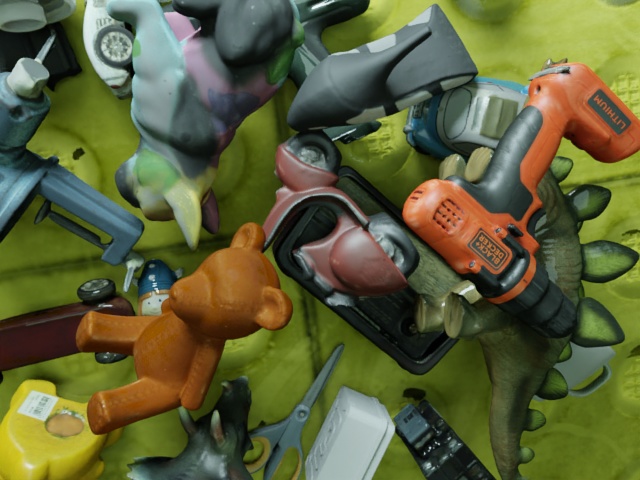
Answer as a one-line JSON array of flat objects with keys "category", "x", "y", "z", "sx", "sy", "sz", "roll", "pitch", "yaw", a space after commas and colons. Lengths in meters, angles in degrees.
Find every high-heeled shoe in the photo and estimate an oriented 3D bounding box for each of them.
[{"category": "high-heeled shoe", "x": 0.068, "y": -0.158, "z": 0.532, "sx": 0.145, "sy": 0.249, "sz": 0.086, "roll": -30, "pitch": 90, "yaw": 28}]

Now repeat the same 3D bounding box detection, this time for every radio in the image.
[{"category": "radio", "x": 0.064, "y": 0.036, "z": 0.601, "sx": 0.229, "sy": 0.073, "sz": 0.131, "roll": 40, "pitch": 90, "yaw": -9}]

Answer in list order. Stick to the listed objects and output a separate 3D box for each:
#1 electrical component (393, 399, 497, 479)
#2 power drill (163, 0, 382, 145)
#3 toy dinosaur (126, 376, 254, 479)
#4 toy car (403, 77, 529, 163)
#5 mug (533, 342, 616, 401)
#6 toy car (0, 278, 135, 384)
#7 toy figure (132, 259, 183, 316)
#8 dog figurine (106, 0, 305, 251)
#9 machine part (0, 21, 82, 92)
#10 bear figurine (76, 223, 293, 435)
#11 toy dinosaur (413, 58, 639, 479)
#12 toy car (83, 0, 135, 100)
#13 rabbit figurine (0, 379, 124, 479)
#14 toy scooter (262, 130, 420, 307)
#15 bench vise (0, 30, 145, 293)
[{"category": "electrical component", "x": 0.144, "y": 0.249, "z": 0.617, "sx": 0.058, "sy": 0.115, "sz": 0.134, "roll": -42, "pitch": 100, "yaw": -5}, {"category": "power drill", "x": -0.041, "y": -0.178, "z": 0.568, "sx": 0.232, "sy": 0.086, "sz": 0.207, "roll": -24, "pitch": 92, "yaw": -3}, {"category": "toy dinosaur", "x": -0.194, "y": 0.323, "z": 0.541, "sx": 0.405, "sy": 0.131, "sz": 0.192, "roll": -42, "pitch": 137, "yaw": -8}, {"category": "toy car", "x": 0.179, "y": -0.129, "z": 0.582, "sx": 0.162, "sy": 0.103, "sz": 0.109, "roll": 13, "pitch": 94, "yaw": -10}, {"category": "mug", "x": 0.288, "y": 0.146, "z": 0.646, "sx": 0.107, "sy": 0.081, "sz": 0.109, "roll": -43, "pitch": 106, "yaw": 11}, {"category": "toy car", "x": -0.302, "y": 0.102, "z": 0.577, "sx": 0.202, "sy": 0.053, "sz": 0.089, "roll": -13, "pitch": 109, "yaw": -9}, {"category": "toy figure", "x": -0.165, "y": 0.097, "z": 0.592, "sx": 0.064, "sy": 0.058, "sz": 0.154, "roll": -19, "pitch": 98, "yaw": -30}, {"category": "dog figurine", "x": -0.101, "y": -0.105, "z": 0.493, "sx": 0.192, "sy": 0.108, "sz": 0.219, "roll": -5, "pitch": 104, "yaw": 4}, {"category": "machine part", "x": -0.322, "y": -0.184, "z": 0.547, "sx": 0.139, "sy": 0.039, "sz": 0.084, "roll": -18, "pitch": 104, "yaw": -6}, {"category": "bear figurine", "x": -0.120, "y": 0.075, "z": 0.472, "sx": 0.132, "sy": 0.120, "sz": 0.196, "roll": 3, "pitch": 143, "yaw": -39}, {"category": "toy dinosaur", "x": 0.204, "y": 0.064, "z": 0.538, "sx": 0.199, "sy": 0.105, "sz": 0.470, "roll": 5, "pitch": 102, "yaw": -12}, {"category": "toy car", "x": -0.212, "y": -0.243, "z": 0.534, "sx": 0.056, "sy": 0.073, "sz": 0.201, "roll": -6, "pitch": 97, "yaw": -10}, {"category": "rabbit figurine", "x": -0.290, "y": 0.261, "z": 0.562, "sx": 0.122, "sy": 0.162, "sz": 0.173, "roll": 20, "pitch": 112, "yaw": -21}, {"category": "toy scooter", "x": -0.001, "y": -0.002, "z": 0.515, "sx": 0.135, "sy": 0.075, "sz": 0.184, "roll": -40, "pitch": 98, "yaw": 1}, {"category": "bench vise", "x": -0.264, "y": -0.052, "z": 0.515, "sx": 0.240, "sy": 0.129, "sz": 0.223, "roll": 36, "pitch": 110, "yaw": -23}]
